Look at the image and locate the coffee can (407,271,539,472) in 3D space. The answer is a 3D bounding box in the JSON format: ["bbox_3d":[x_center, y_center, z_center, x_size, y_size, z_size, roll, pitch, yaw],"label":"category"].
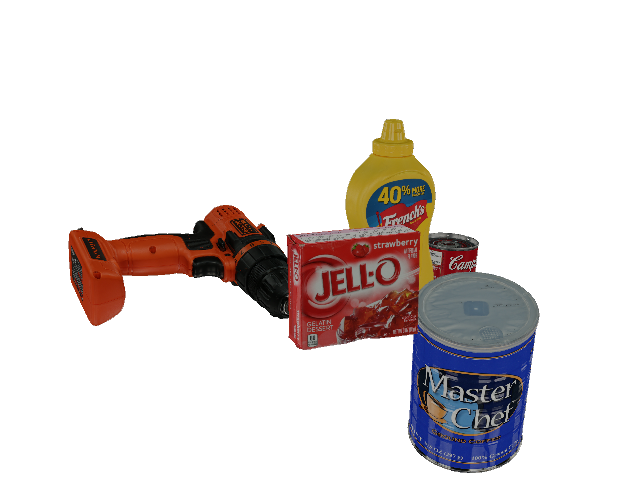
[{"bbox_3d":[0.128,0.113,0.915,0.103,0.140,0.103,0,34,0],"label":"coffee can"}]

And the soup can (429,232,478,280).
[{"bbox_3d":[0.148,0.048,1.261,0.068,0.102,0.068,4,15,-1],"label":"soup can"}]

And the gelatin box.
[{"bbox_3d":[0.022,0.030,0.718,0.089,0.073,0.030,-6,15,-21],"label":"gelatin box"}]

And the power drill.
[{"bbox_3d":[-0.122,0.028,0.961,0.187,0.057,0.185,-6,26,-24],"label":"power drill"}]

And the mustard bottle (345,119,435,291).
[{"bbox_3d":[0.071,-0.027,1.079,0.096,0.192,0.058,-7,17,-27],"label":"mustard bottle"}]
